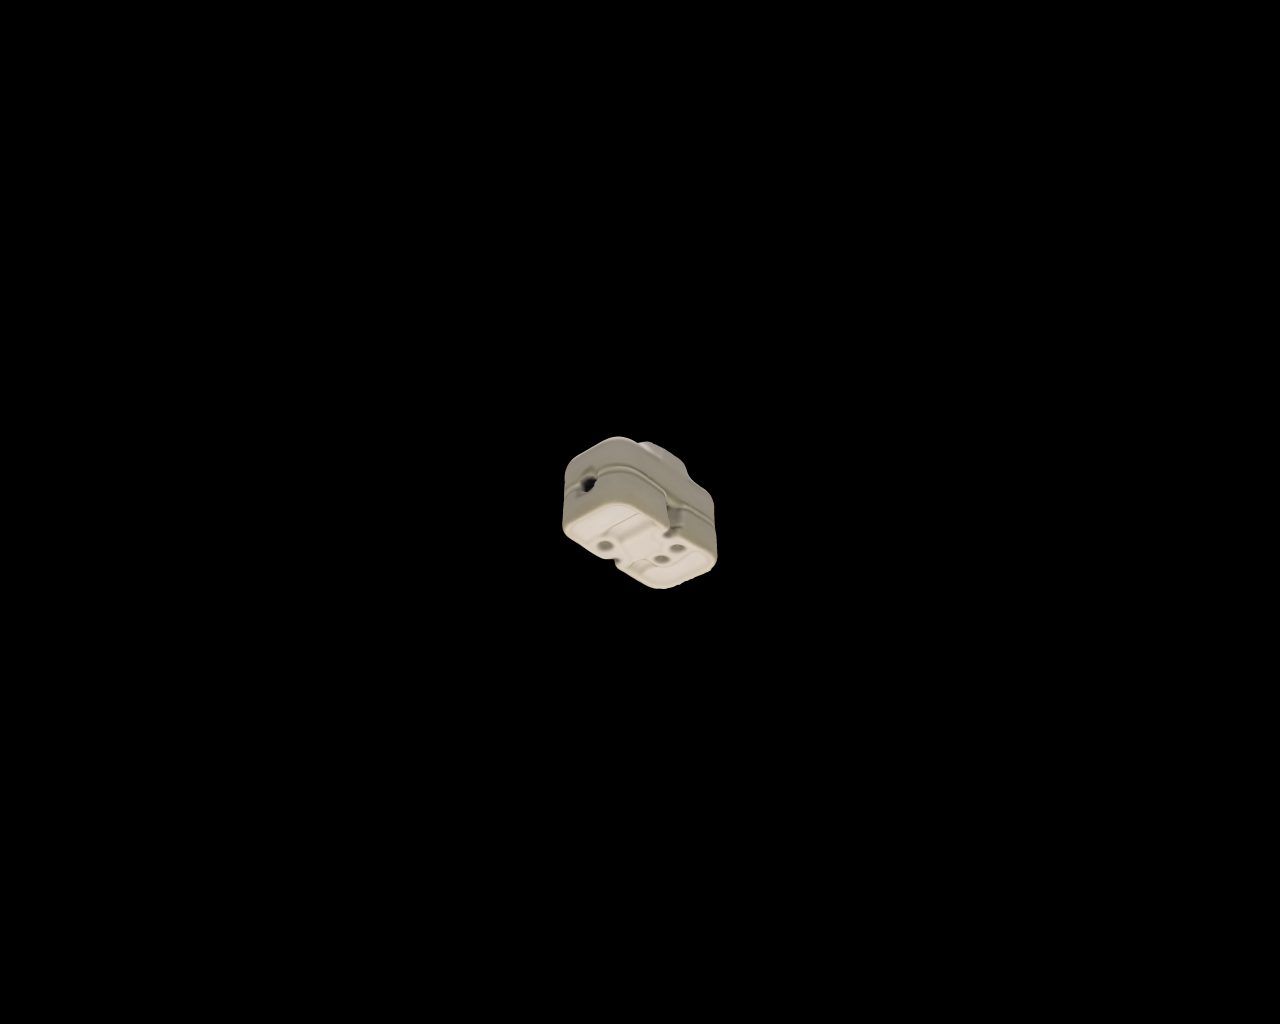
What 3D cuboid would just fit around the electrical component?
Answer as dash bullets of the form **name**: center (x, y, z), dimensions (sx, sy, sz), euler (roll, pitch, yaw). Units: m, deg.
- **electrical component**: center (0.001, -0.003, 0.650), dimensions (0.053, 0.059, 0.095), euler (-27, -44, 33)
